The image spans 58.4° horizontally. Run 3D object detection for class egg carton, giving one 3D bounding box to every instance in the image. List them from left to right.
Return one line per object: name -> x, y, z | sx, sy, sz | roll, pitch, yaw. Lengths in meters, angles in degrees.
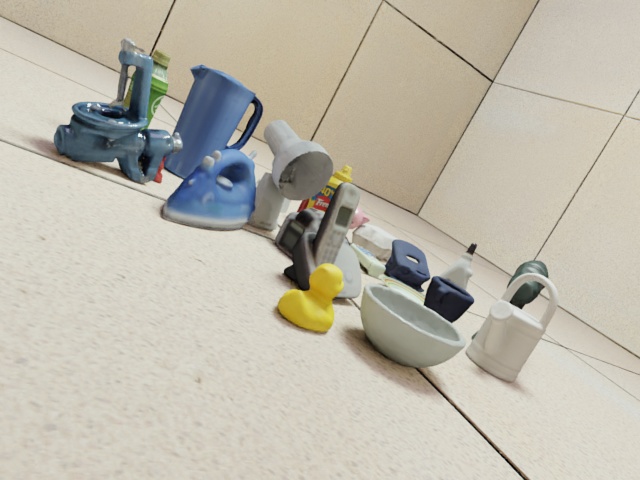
egg carton -> 0.151, 0.006, 1.550 | 0.107, 0.069, 0.151 | 33, 11, 26

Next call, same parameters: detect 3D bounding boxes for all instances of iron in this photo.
iron -> -0.180, -0.102, 1.008 | 0.118, 0.141, 0.259 | 30, 10, 8

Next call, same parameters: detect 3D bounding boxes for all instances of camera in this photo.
camera -> 0.010, 0.004, 1.105 | 0.137, 0.101, 0.142 | 17, 15, -48

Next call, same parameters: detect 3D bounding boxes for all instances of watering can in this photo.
watering can -> 0.354, 0.150, 1.034 | 0.100, 0.194, 0.173 | 32, 11, 19

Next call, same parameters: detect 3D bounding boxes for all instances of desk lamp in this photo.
desk lamp -> -0.091, -0.129, 1.169 | 0.118, 0.213, 0.202 | 18, 15, -46

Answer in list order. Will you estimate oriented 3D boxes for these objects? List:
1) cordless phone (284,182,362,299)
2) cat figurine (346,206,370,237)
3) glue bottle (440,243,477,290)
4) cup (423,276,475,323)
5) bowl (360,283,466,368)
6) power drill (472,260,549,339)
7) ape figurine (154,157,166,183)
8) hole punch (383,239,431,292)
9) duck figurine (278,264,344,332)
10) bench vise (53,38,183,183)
cordless phone -> 0.037, 0.003, 0.944 | 0.093, 0.185, 0.148 | 35, 12, 35
cat figurine -> 0.062, -0.062, 1.514 | 0.127, 0.117, 0.067 | 35, 12, 32
glue bottle -> 0.312, 0.083, 1.307 | 0.078, 0.173, 0.037 | 31, 10, 13
cup -> 0.230, 0.129, 1.090 | 0.091, 0.095, 0.118 | 33, 11, 26
bowl -> 0.122, 0.135, 0.832 | 0.167, 0.074, 0.167 | 27, 10, -5
power drill -> 0.409, 0.136, 1.209 | 0.075, 0.208, 0.230 | 32, 11, 19
ape figurine -> -0.316, -0.167, 1.106 | 0.076, 0.092, 0.078 | 29, 10, 4
hole punch -> 0.217, 0.062, 1.393 | 0.109, 0.091, 0.101 | 24, 11, -24
duck figurine -> -0.004, 0.072, 0.781 | 0.077, 0.086, 0.105 | 34, 12, 30
bench vise -> -0.326, -0.222, 0.989 | 0.121, 0.219, 0.208 | 33, 11, 23
